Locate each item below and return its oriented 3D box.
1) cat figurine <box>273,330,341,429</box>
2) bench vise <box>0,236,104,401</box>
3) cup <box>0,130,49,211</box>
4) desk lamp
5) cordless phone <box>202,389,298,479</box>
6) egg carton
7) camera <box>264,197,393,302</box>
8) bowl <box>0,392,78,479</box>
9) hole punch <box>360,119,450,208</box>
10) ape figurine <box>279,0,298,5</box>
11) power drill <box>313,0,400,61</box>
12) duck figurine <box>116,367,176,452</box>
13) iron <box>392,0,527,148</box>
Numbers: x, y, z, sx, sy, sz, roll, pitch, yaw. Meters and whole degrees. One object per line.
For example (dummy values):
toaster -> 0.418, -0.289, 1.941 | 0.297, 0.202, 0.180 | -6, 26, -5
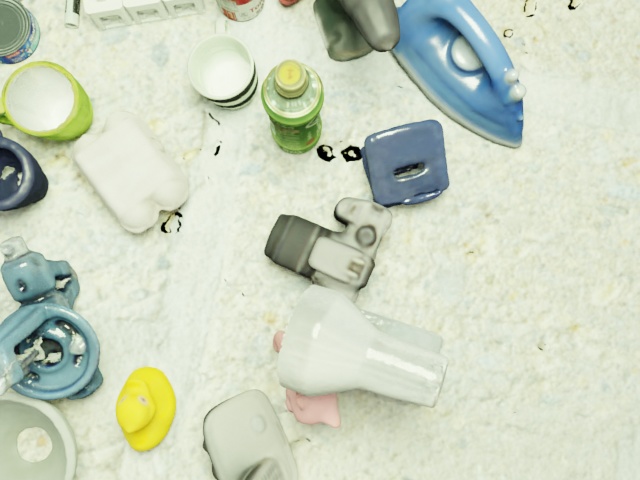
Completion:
cat figurine -> -0.018, 0.173, 0.714 | 0.067, 0.117, 0.128 | -18, 87, -2
bench vise -> -0.345, 0.103, 0.660 | 0.121, 0.219, 0.207 | -38, 88, -3
cup -> -0.396, -0.090, 0.734 | 0.091, 0.095, 0.118 | -15, 87, -2
desk lamp -> 0.058, 0.132, 0.670 | 0.203, 0.213, 0.118 | 17, 86, 0
cordless phone -> -0.088, 0.266, 0.673 | 0.094, 0.185, 0.147 | -25, 87, -2
egg carton -> -0.246, -0.090, 0.750 | 0.107, 0.069, 0.150 | -39, 88, -3
camera -> 0.007, 0.003, 0.734 | 0.137, 0.101, 0.143 | 23, 86, 1
bowl -> -0.378, 0.270, 0.721 | 0.167, 0.074, 0.167 | 0, 86, -1
hole punch -> 0.114, -0.097, 0.748 | 0.108, 0.091, 0.101 | -14, 87, -2
ape figurine -> -0.045, -0.361, 0.761 | 0.076, 0.092, 0.078 | -4, 86, -1
power drill -> 0.038, -0.304, 0.701 | 0.075, 0.208, 0.230 | -19, 87, -2
duck figurine -> -0.228, 0.218, 0.722 | 0.077, 0.086, 0.105 | 0, 86, -1
iron -> 0.197, -0.235, 0.733 | 0.118, 0.141, 0.258 | -39, 88, -3
